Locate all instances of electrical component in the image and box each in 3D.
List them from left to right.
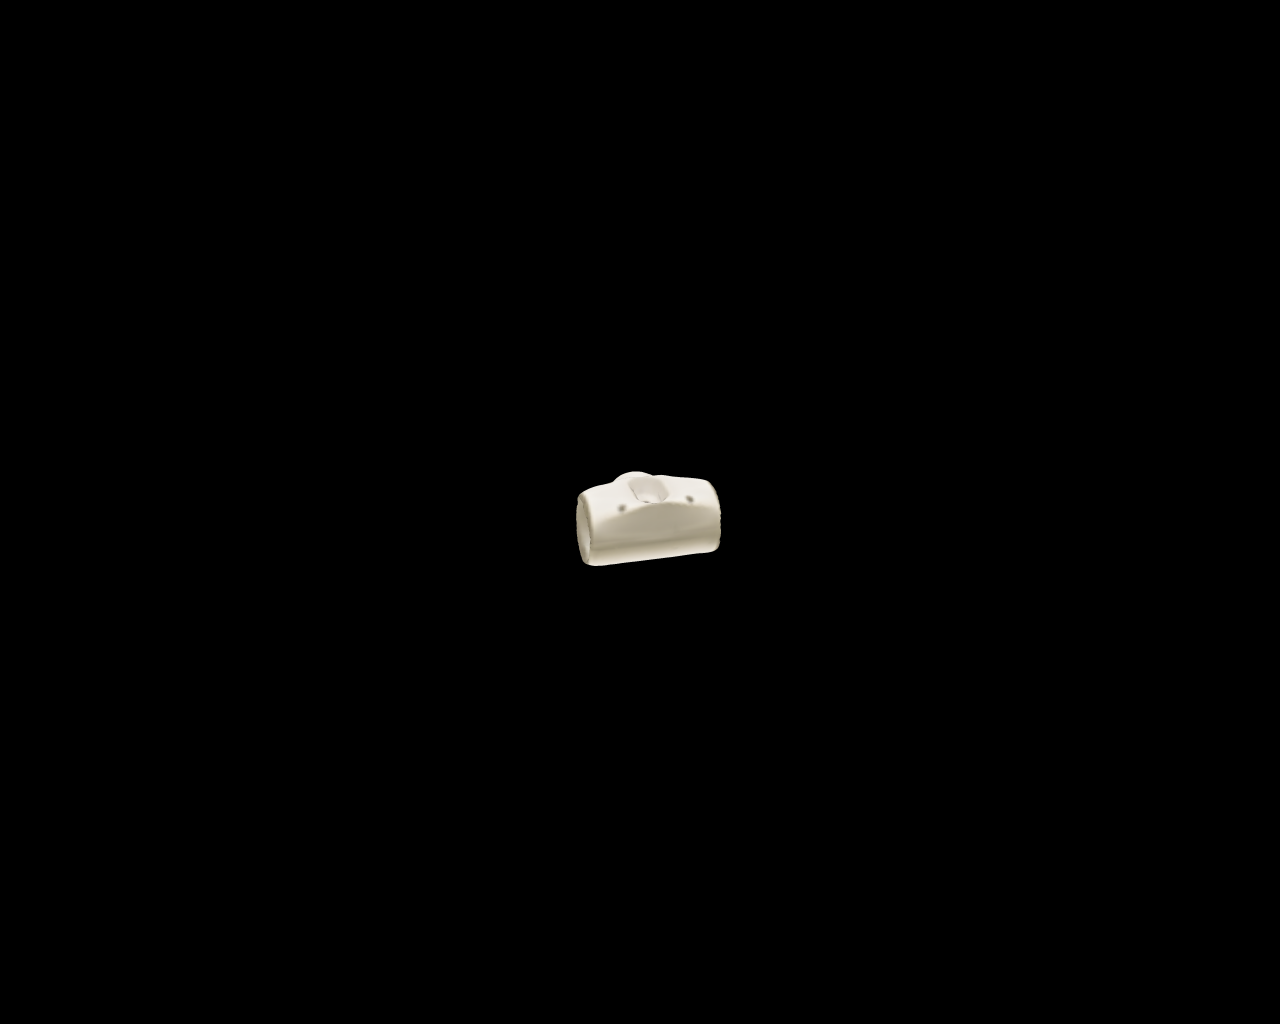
[{"bbox_3d":[0.001,-0.003,0.650,0.077,0.043,0.079,-6,28,-12],"label":"electrical component"}]
